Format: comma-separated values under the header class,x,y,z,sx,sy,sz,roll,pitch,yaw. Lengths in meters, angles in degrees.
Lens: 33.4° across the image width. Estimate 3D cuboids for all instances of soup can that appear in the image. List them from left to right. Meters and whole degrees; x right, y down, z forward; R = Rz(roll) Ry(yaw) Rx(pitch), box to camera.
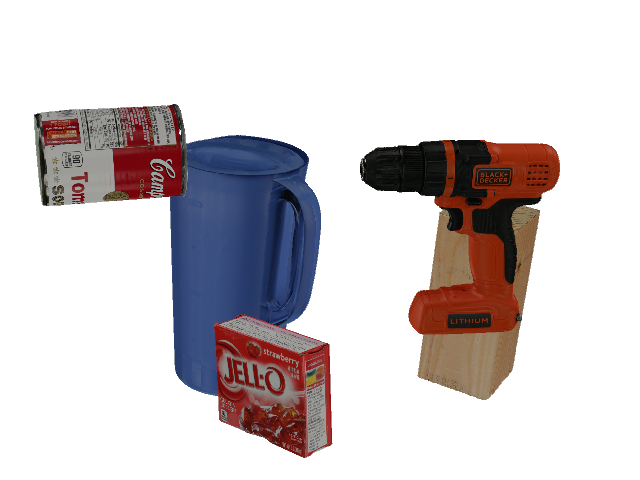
class,x,y,z,sx,sy,sz,roll,pitch,yaw
soup can,-0.151,-0.062,0.769,0.102,0.068,0.069,-5,1,-16

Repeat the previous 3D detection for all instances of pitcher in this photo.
class,x,y,z,sx,sy,sz,roll,pitch,yaw
pitcher,-0.078,0.028,1.036,0.145,0.243,0.149,3,20,-3

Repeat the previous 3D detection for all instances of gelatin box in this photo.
class,x,y,z,sx,sy,sz,roll,pitch,yaw
gelatin box,-0.033,0.096,0.716,0.089,0.073,0.030,14,22,42

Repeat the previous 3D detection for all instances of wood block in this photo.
class,x,y,z,sx,sy,sz,roll,pitch,yaw
wood block,0.179,0.062,1.213,0.090,0.206,0.090,17,26,25

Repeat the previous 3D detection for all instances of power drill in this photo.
class,x,y,z,sx,sy,sz,roll,pitch,yaw
power drill,0.125,-0.004,1.002,0.184,0.188,0.057,0,25,-5
